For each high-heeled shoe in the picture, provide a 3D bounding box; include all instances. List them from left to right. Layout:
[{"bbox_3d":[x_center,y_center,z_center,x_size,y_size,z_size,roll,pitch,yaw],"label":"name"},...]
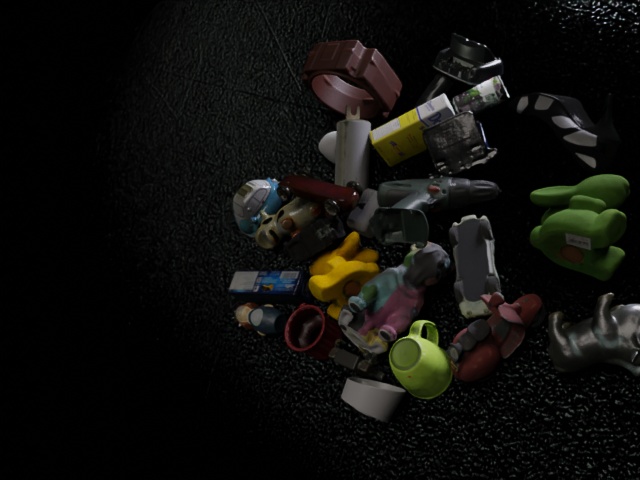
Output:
[{"bbox_3d":[0.438,-0.193,0.987,0.249,0.086,0.145,23,110,62],"label":"high-heeled shoe"}]

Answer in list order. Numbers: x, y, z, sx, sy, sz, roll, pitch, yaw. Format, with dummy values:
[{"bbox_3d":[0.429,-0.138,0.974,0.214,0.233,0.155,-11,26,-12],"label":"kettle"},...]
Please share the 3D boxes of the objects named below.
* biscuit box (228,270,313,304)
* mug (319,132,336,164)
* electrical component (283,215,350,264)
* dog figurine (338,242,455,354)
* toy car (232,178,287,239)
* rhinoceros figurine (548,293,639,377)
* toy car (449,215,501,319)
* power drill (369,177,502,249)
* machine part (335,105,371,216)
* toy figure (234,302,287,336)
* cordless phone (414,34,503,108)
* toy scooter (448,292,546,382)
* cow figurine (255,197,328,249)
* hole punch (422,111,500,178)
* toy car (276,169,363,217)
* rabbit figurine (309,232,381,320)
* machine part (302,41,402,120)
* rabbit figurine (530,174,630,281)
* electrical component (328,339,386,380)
[{"bbox_3d":[-0.107,0.105,1.191,0.203,0.062,0.059,-2,61,36],"label":"biscuit box"},{"bbox_3d":[0.049,-0.229,1.278,0.107,0.080,0.109,25,83,54],"label":"mug"},{"bbox_3d":[-0.002,-0.003,1.139,0.115,0.134,0.058,-31,86,15],"label":"electrical component"},{"bbox_3d":[0.147,0.093,0.976,0.108,0.191,0.219,44,63,11],"label":"dog figurine"},{"bbox_3d":[-0.158,-0.092,1.331,0.109,0.102,0.161,34,87,44],"label":"toy car"},{"bbox_3d":[0.420,0.138,0.760,0.190,0.073,0.112,-19,51,27],"label":"rhinoceros figurine"},{"bbox_3d":[0.273,0.042,0.947,0.074,0.056,0.202,-14,52,25],"label":"toy car"},{"bbox_3d":[0.198,-0.064,0.993,0.232,0.085,0.207,4,33,30],"label":"power drill"},{"bbox_3d":[0.073,-0.174,1.181,0.079,0.079,0.243,0,89,37],"label":"machine part"},{"bbox_3d":[-0.139,0.168,1.179,0.155,0.057,0.064,5,47,41],"label":"toy figure"},{"bbox_3d":[0.293,-0.342,1.180,0.184,0.088,0.147,-54,44,12],"label":"cordless phone"},{"bbox_3d":[0.264,0.141,0.834,0.184,0.135,0.075,-45,47,7],"label":"toy scooter"},{"bbox_3d":[-0.068,-0.050,1.240,0.195,0.085,0.127,-36,28,2],"label":"cow figurine"},{"bbox_3d":[0.280,-0.183,1.080,0.142,0.092,0.115,-20,82,23],"label":"hole punch"},{"bbox_3d":[-0.004,-0.099,1.136,0.202,0.053,0.089,17,49,37],"label":"toy car"},{"bbox_3d":[0.037,0.060,1.079,0.162,0.121,0.173,-50,26,-4],"label":"rabbit figurine"},{"bbox_3d":[0.073,-0.368,1.264,0.201,0.201,0.087,13,75,41],"label":"machine part"},{"bbox_3d":[0.426,-0.036,0.865,0.159,0.121,0.170,10,51,48],"label":"rabbit figurine"},{"bbox_3d":[0.065,0.215,0.974,0.102,0.078,0.045,10,70,50],"label":"electrical component"}]
